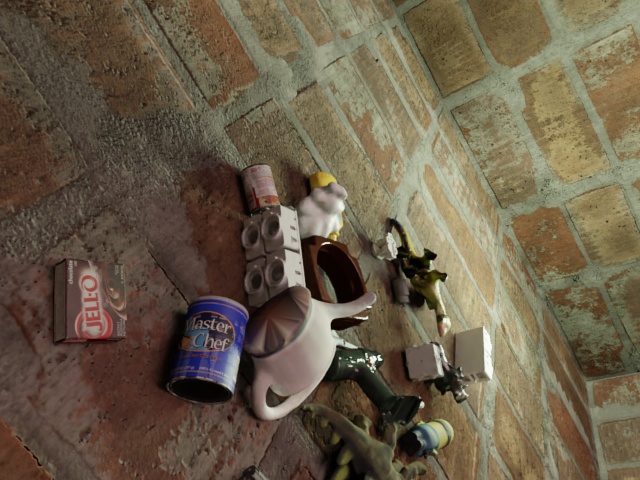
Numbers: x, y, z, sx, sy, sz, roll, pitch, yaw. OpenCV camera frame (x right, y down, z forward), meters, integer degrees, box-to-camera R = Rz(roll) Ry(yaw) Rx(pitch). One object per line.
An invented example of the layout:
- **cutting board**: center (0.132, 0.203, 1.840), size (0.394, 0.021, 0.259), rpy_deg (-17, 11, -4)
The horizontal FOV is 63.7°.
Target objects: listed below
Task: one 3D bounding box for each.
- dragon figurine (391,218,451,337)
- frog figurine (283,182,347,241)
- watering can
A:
- **dragon figurine**: center (0.324, 0.128, 1.652), size (0.420, 0.122, 0.237), rpy_deg (-106, 178, -49)
- **frog figurine**: center (0.004, -0.061, 1.211), size (0.135, 0.158, 0.125), rpy_deg (39, 42, -39)
- **watering can**: center (-0.020, 0.171, 0.974), size (0.353, 0.104, 0.219), rpy_deg (-49, 135, -28)
